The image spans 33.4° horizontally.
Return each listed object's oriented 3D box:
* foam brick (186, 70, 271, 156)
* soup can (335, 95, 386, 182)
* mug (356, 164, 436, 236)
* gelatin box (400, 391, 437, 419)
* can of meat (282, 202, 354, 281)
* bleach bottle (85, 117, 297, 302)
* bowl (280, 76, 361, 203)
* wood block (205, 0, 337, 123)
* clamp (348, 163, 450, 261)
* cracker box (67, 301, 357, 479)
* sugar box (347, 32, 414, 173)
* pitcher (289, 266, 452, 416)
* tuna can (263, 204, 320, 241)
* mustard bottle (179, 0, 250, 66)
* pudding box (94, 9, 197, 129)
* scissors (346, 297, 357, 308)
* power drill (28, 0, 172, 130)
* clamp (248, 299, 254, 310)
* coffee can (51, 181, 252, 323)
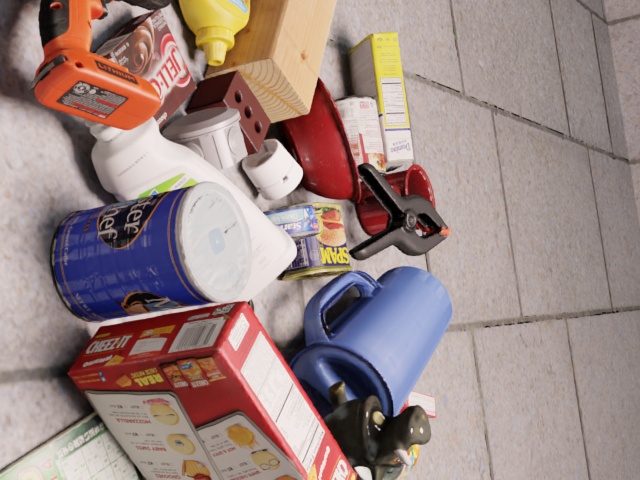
[{"bbox_3d":[-0.097,-0.132,1.145,0.078,0.051,0.053,56,37,-36],"label":"foam brick"},{"bbox_3d":[0.046,-0.130,1.385,0.068,0.069,0.102,3,78,-61],"label":"soup can"},{"bbox_3d":[0.095,-0.052,1.433,0.117,0.082,0.093,18,66,-58],"label":"mug"},{"bbox_3d":[0.098,0.211,1.359,0.089,0.073,0.030,24,60,-57],"label":"gelatin box"},{"bbox_3d":[-0.008,0.002,1.258,0.101,0.058,0.084,1,78,-61],"label":"can of meat"},{"bbox_3d":[-0.128,-0.041,1.017,0.250,0.102,0.068,51,-5,-40],"label":"bleach bottle"},{"bbox_3d":[-0.006,-0.110,1.253,0.162,0.055,0.162,159,-90,-82],"label":"bowl"},{"bbox_3d":[-0.050,-0.241,1.227,0.090,0.090,0.206,52,39,-42],"label":"wood block"},{"bbox_3d":[0.097,-0.014,1.342,0.171,0.039,0.120,24,77,-37],"label":"clamp"},{"bbox_3d":[-0.088,0.159,0.917,0.213,0.164,0.072,60,35,-27],"label":"cracker box"},{"bbox_3d":[0.082,-0.183,1.441,0.048,0.093,0.176,-7,85,-19],"label":"sugar box"},{"bbox_3d":[0.065,0.117,1.258,0.242,0.145,0.149,-44,158,-54],"label":"pitcher"},{"bbox_3d":[-0.045,-0.014,1.164,0.086,0.086,0.034,-6,84,-61],"label":"tuna can"},{"bbox_3d":[-0.115,-0.280,1.155,0.096,0.058,0.191,21,62,-57],"label":"mustard bottle"},{"bbox_3d":[-0.171,-0.160,1.033,0.090,0.039,0.113,65,32,-25],"label":"pudding box"},{"bbox_3d":[0.073,0.146,1.394,0.201,0.016,0.096,43,48,-47],"label":"scissors"},{"bbox_3d":[-0.192,-0.190,0.930,0.184,0.057,0.188,13,52,-44],"label":"power drill"},{"bbox_3d":[-0.081,0.167,1.089,0.164,0.036,0.210,-53,129,-54],"label":"clamp"},{"bbox_3d":[-0.144,0.012,0.919,0.102,0.141,0.103,28,57,-55],"label":"coffee can"}]
